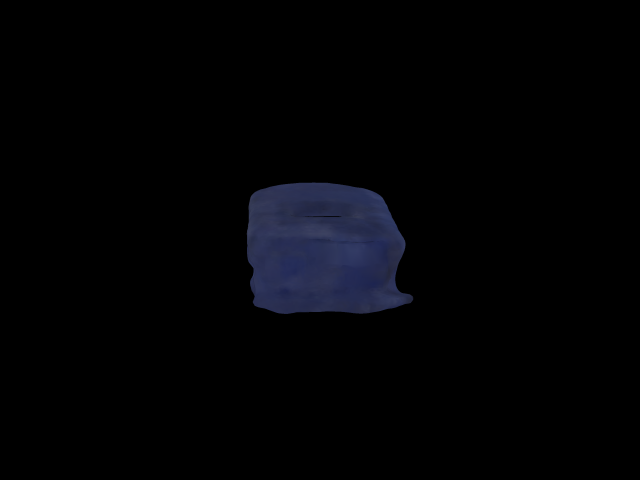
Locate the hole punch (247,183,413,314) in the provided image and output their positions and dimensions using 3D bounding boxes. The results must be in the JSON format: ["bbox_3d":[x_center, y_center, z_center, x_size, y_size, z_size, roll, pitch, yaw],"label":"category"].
[{"bbox_3d":[0.004,0.001,0.400,0.109,0.091,0.101,0,0,-7],"label":"hole punch"}]
